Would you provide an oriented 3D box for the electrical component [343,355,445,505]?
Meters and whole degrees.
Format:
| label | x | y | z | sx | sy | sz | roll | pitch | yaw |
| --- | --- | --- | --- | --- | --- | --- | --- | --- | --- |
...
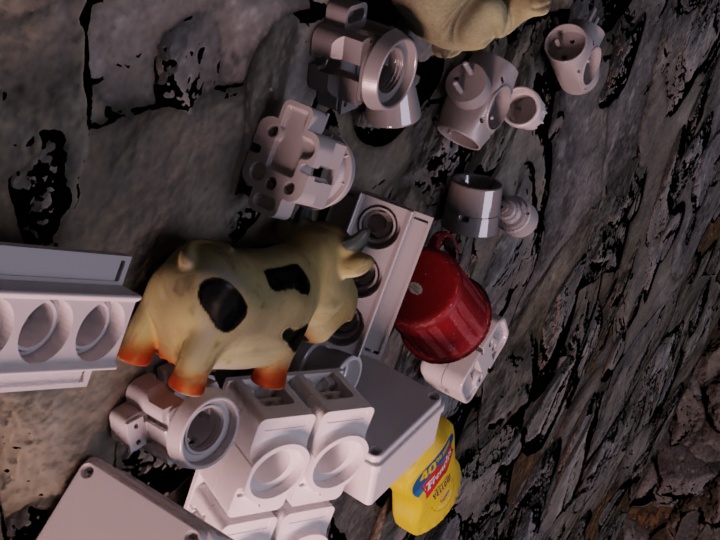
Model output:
| label | x | y | z | sx | sy | sz | roll | pitch | yaw |
| --- | --- | --- | --- | --- | --- | --- | --- | --- | --- |
| electrical component | -0.002 | 0.131 | 0.925 | 0.109 | 0.109 | 0.056 | -35 | 144 | -45 |

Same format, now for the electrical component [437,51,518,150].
| label | x | y | z | sx | sy | sz | roll | pitch | yaw |
| --- | --- | --- | --- | --- | --- | --- | --- | --- | --- |
| electrical component | 0.098 | -0.155 | 0.938 | 0.077 | 0.044 | 0.079 | -63 | 153 | -5 |

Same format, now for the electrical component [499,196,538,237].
| label | x | y | z | sx | sy | sz | roll | pitch | yaw |
| --- | --- | --- | --- | --- | --- | --- | --- | --- | --- |
| electrical component | 0.162 | -0.059 | 1.140 | 0.078 | 0.040 | 0.040 | 19 | 95 | -64 |

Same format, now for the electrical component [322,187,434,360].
| label | x | y | z | sx | sy | sz | roll | pitch | yaw |
| --- | --- | --- | --- | --- | --- | --- | --- | --- | --- |
| electrical component | 0.000 | 0.000 | 0.859 | 0.063 | 0.079 | 0.121 | -83 | -166 | -81 |

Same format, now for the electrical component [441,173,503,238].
| label | x | y | z | sx | sy | sz | roll | pitch | yaw |
| --- | --- | --- | --- | --- | --- | --- | --- | --- | --- |
| electrical component | 0.108 | -0.062 | 1.024 | 0.055 | 0.055 | 0.047 | -25 | 130 | -52 |

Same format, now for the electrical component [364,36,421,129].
| label | x | y | z | sx | sy | sz | roll | pitch | yaw |
| --- | --- | --- | --- | --- | --- | --- | --- | --- | --- |
| electrical component | 0.024 | -0.146 | 0.815 | 0.044 | 0.044 | 0.065 | -40 | 140 | -40 |

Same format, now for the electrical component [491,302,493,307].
| label | x | y | z | sx | sy | sz | roll | pitch | yaw |
| --- | --- | --- | --- | --- | --- | --- | --- | --- | --- |
| electrical component | 0.094 | 0.038 | 1.069 | 0.044 | 0.065 | 0.044 | -61 | 172 | -14 |

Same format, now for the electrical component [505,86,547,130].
| label | x | y | z | sx | sy | sz | roll | pitch | yaw |
| --- | --- | --- | --- | --- | --- | --- | --- | --- | --- |
| electrical component | 0.163 | -0.158 | 1.062 | 0.046 | 0.040 | 0.040 | 2 | 110 | -68 |

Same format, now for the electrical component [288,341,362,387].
| label | x | y | z | sx | sy | sz | roll | pitch | yaw |
| --- | --- | --- | --- | --- | --- | --- | --- | --- | --- |
| electrical component | -0.033 | 0.079 | 0.883 | 0.045 | 0.055 | 0.045 | -42 | 146 | -38 |

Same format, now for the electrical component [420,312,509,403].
| label | x | y | z | sx | sy | sz | roll | pitch | yaw |
| --- | --- | --- | --- | --- | --- | --- | --- | --- | --- |
| electrical component | 0.108 | 0.085 | 1.143 | 0.095 | 0.059 | 0.053 | -56 | 152 | -18 |

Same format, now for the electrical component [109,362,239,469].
| label | x | y | z | sx | sy | sz | roll | pitch | yaw |
| --- | --- | --- | --- | --- | --- | --- | --- | --- | --- |
| electrical component | -0.119 | 0.100 | 0.726 | 0.078 | 0.057 | 0.058 | -27 | 126 | -42 |

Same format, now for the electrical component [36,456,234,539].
| label | x | y | z | sx | sy | sz | roll | pitch | yaw |
| --- | --- | --- | --- | --- | --- | --- | --- | --- | --- |
| electrical component | -0.155 | 0.195 | 0.698 | 0.108 | 0.109 | 0.056 | -60 | 156 | -11 |

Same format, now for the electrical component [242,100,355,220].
| label | x | y | z | sx | sy | sz | roll | pitch | yaw |
| --- | --- | --- | --- | --- | --- | --- | --- | --- | --- |
| electrical component | -0.039 | -0.072 | 0.741 | 0.057 | 0.058 | 0.078 | 8 | 105 | -60 |

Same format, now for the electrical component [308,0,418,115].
| label | x | y | z | sx | sy | sz | roll | pitch | yaw |
| --- | --- | --- | --- | --- | --- | --- | --- | --- | --- |
| electrical component | 0.003 | -0.145 | 0.756 | 0.058 | 0.057 | 0.078 | -33 | 139 | -48 |

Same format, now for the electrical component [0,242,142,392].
| label | x | y | z | sx | sy | sz | roll | pitch | yaw |
| --- | --- | --- | --- | --- | --- | --- | --- | --- | --- |
| electrical component | -0.181 | 0.020 | 0.552 | 0.121 | 0.063 | 0.078 | 6 | 107 | -62 |

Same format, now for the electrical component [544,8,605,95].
| label | x | y | z | sx | sy | sz | roll | pitch | yaw |
| --- | --- | --- | --- | --- | --- | --- | --- | --- | --- |
| electrical component | 0.228 | -0.232 | 1.111 | 0.079 | 0.044 | 0.077 | -63 | 153 | -6 |

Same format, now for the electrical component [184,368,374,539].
| label | x | y | z | sx | sy | sz | roll | pitch | yaw |
| --- | --- | --- | --- | --- | --- | --- | --- | --- | --- |
| electrical component | -0.069 | 0.172 | 0.828 | 0.105 | 0.060 | 0.186 | -1 | 121 | -39 |
